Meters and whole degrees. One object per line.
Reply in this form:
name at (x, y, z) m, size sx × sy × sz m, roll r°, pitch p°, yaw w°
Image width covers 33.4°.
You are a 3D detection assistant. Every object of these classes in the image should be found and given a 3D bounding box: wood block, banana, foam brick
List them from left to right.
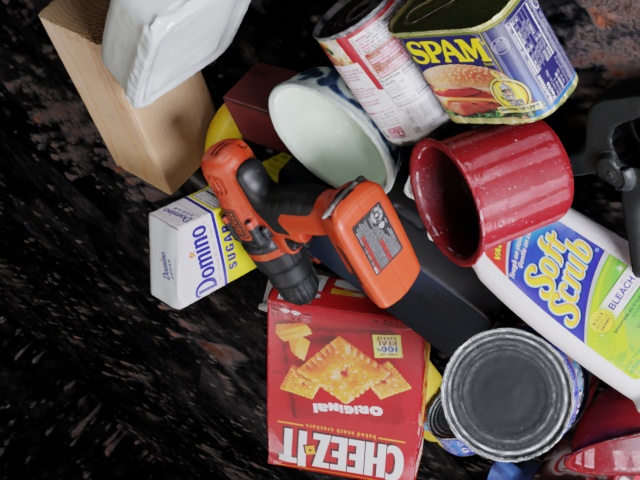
wood block at (-0.175, -0.154, 1.032) m, size 0.090 × 0.090 × 0.206 m, roll 28°, pitch 155°, yaw 30°
banana at (-0.085, -0.075, 1.077) m, size 0.070 × 0.037 × 0.198 m, roll 8°, pitch 138°, yaw 14°
foam brick at (-0.035, -0.115, 0.935) m, size 0.078 × 0.053 × 0.051 m, roll 23°, pitch 152°, yaw 38°

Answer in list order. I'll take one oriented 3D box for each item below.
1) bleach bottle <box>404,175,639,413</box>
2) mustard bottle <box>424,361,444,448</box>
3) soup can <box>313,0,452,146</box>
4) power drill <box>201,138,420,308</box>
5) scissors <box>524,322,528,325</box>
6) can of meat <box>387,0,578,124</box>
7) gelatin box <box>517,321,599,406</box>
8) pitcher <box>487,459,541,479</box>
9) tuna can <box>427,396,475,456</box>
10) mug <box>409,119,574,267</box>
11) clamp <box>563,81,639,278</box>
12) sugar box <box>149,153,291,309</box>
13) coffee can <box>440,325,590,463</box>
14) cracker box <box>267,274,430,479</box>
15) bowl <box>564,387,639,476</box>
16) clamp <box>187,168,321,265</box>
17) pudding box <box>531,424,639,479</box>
bleach bottle at (0.169, 0.023, 0.806) m, size 0.251 × 0.102 × 0.068 m, roll 33°, pitch -174°, yaw 18°
mustard bottle at (0.115, 0.176, 1.222) m, size 0.191 × 0.058 × 0.096 m, roll 52°, pitch 155°, yaw -24°
soup can at (0.051, -0.126, 0.761) m, size 0.069 × 0.068 × 0.102 m, roll 5°, pitch 139°, yaw 55°
power drill at (-0.006, 0.001, 0.909) m, size 0.188 × 0.057 × 0.184 m, roll 13°, pitch 143°, yaw 47°
scissors at (0.253, 0.114, 0.948) m, size 0.201 × 0.016 × 0.096 m, roll 48°, pitch 158°, yaw -15°
can of meat at (0.107, -0.123, 0.695) m, size 0.102 × 0.057 × 0.084 m, roll 10°, pitch 145°, yaw 52°
gelatin box at (0.217, 0.125, 1.007) m, size 0.089 × 0.030 × 0.073 m, roll 31°, pitch 154°, yaw 22°
pitcher at (0.290, 0.306, 1.102) m, size 0.149 × 0.145 × 0.243 m, roll 16°, pitch 165°, yaw -27°
tuna can at (0.159, 0.188, 1.141) m, size 0.086 × 0.086 × 0.033 m, roll 5°, pitch 140°, yaw 55°
mug at (0.116, -0.039, 0.749) m, size 0.117 × 0.081 × 0.093 m, roll -3°, pitch 108°, yaw 71°
clamp at (0.195, -0.055, 0.706) m, size 0.120 × 0.039 × 0.171 m, roll 37°, pitch 152°, yaw 23°
sugar box at (-0.082, -0.011, 1.013) m, size 0.048 × 0.175 × 0.093 m, roll 27°, pitch 130°, yaw 30°
coffee can at (0.163, 0.122, 0.874) m, size 0.103 × 0.103 × 0.140 m, roll 33°, pitch -173°, yaw 18°
cracker box at (0.029, 0.146, 1.108) m, size 0.164 × 0.072 × 0.214 m, roll 8°, pitch 119°, yaw 12°
bowl at (0.276, 0.149, 0.868) m, size 0.162 × 0.055 × 0.162 m, roll -3°, pitch 156°, yaw -2°
clamp at (-0.076, -0.014, 1.199) m, size 0.210 × 0.036 × 0.164 m, roll 26°, pitch 153°, yaw 25°
pudding box at (0.265, 0.217, 1.022) m, size 0.039 × 0.090 × 0.114 m, roll 46°, pitch 157°, yaw -14°
